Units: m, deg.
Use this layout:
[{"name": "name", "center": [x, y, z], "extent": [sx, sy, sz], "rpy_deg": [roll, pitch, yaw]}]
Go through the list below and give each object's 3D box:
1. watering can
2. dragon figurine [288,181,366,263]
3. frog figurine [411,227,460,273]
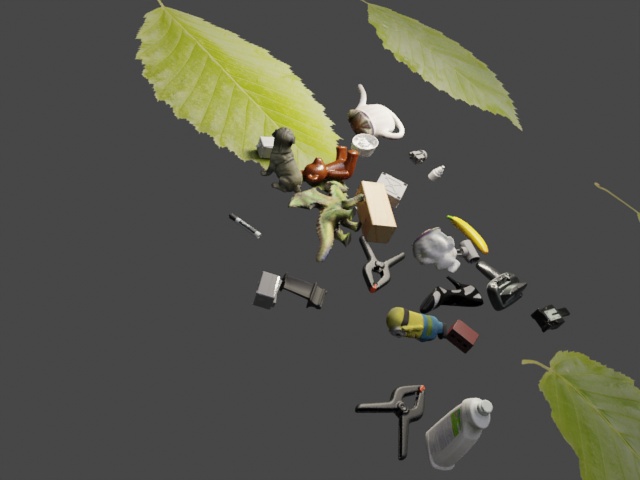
[{"name": "watering can", "center": [0.206, -0.536, 2.193], "extent": [0.226, 0.101, 0.352], "rpy_deg": [-21, 61, -35]}, {"name": "dragon figurine", "center": [0.005, -0.087, 1.719], "extent": [0.244, 0.119, 0.418], "rpy_deg": [21, 40, 21]}, {"name": "frog figurine", "center": [0.392, 0.045, 1.722], "extent": [0.138, 0.121, 0.161], "rpy_deg": [-31, 71, -3]}]
